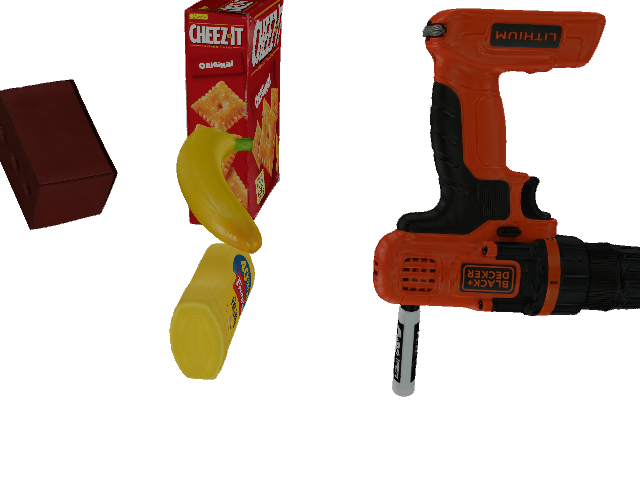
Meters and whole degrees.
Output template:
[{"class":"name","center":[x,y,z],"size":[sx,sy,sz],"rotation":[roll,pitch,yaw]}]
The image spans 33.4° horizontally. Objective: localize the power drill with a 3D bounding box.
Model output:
[{"class":"power drill","center":[0.128,-0.045,0.656],"size":[0.184,0.188,0.057],"rotation":[2,8,-6]}]

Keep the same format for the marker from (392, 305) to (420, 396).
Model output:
[{"class":"marker","center":[0.071,0.078,0.865],"size":[0.020,0.121,0.020],"rotation":[1,37,-1]}]

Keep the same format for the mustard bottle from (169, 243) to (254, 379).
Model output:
[{"class":"mustard bottle","center":[-0.109,0.058,1.145],"size":[0.058,0.096,0.191],"rotation":[2,29,9]}]

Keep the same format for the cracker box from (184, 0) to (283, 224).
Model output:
[{"class":"cracker box","center":[-0.084,-0.140,1.089],"size":[0.072,0.214,0.164],"rotation":[5,22,7]}]

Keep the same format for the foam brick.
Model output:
[{"class":"foam brick","center":[-0.173,-0.055,0.687],"size":[0.051,0.078,0.053],"rotation":[-16,-24,-32]}]

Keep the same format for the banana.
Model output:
[{"class":"banana","center":[-0.086,-0.052,0.892],"size":[0.069,0.037,0.198],"rotation":[4,31,-8]}]
